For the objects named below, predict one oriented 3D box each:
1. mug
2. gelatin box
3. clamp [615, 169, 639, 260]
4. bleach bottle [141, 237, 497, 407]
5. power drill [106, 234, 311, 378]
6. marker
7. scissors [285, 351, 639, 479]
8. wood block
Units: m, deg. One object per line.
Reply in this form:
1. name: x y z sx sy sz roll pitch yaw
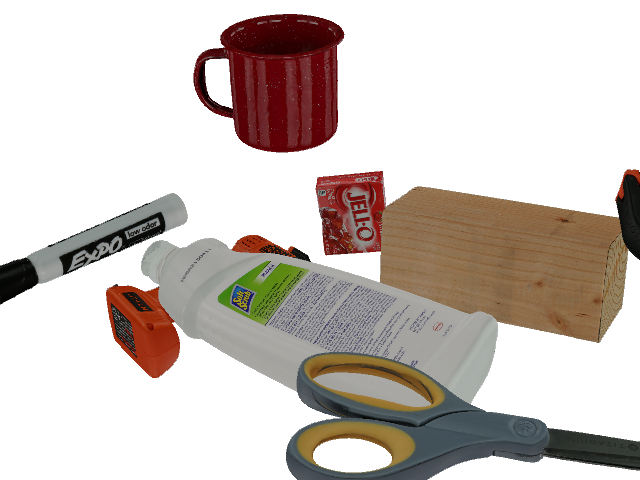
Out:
1. mug: -0.040 -0.120 0.819 0.117 0.081 0.093 1 31 4
2. gelatin box: 0.036 -0.029 1.171 0.073 0.089 0.030 -4 29 6
3. clamp: 0.266 0.012 0.704 0.120 0.039 0.171 -5 45 -24
4. bleach bottle: -0.012 0.052 0.741 0.251 0.068 0.102 23 48 23
5. power drill: -0.081 0.060 0.951 0.187 0.057 0.185 -17 25 -28
6. marker: -0.126 0.004 0.573 0.120 0.020 0.020 -26 14 -32
7. scissors: 0.073 0.093 0.453 0.202 0.016 0.096 16 34 23
8. wood block: 0.166 0.017 0.975 0.206 0.090 0.090 11 22 26
